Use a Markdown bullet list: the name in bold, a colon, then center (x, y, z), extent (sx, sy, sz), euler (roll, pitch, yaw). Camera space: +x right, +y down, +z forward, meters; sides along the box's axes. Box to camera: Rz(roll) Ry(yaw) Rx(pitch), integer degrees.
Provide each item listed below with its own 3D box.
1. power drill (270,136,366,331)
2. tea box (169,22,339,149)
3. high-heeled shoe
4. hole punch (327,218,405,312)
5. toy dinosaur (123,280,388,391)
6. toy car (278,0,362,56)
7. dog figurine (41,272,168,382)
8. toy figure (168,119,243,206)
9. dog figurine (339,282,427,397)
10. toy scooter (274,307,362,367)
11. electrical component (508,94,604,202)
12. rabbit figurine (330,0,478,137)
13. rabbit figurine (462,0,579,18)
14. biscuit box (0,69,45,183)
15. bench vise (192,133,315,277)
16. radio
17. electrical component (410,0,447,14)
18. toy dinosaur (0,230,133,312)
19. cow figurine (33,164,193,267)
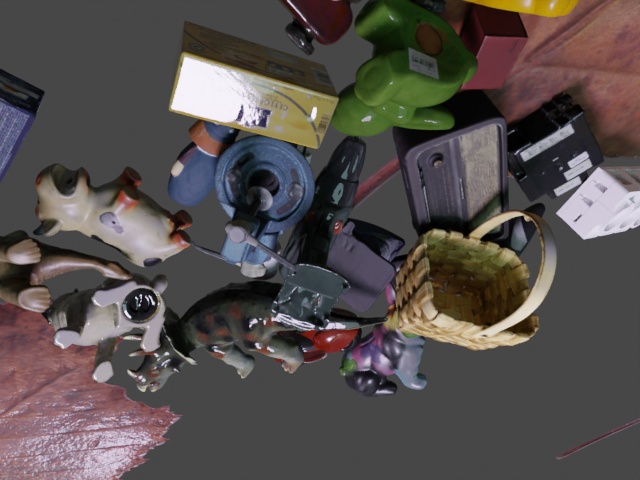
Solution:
- **power drill**: center (-0.001, -0.002, 0.692), extent (0.086, 0.207, 0.232), euler (18, 126, -14)
- **tea box**: center (-0.074, -0.169, 0.591), extent (0.169, 0.098, 0.068), euler (11, 126, -19)
- **high-heeled shoe**: center (0.227, 0.004, 0.861), extent (0.145, 0.086, 0.248), euler (38, 102, -3)
- **hole punch**: center (0.059, 0.029, 0.832), extent (0.116, 0.092, 0.142), euler (35, 128, 3)
- **toy dinosaur**: center (-0.119, 0.121, 0.812), extent (0.405, 0.131, 0.192), euler (-23, 141, 26)
- **toy car**: center (-0.040, -0.275, 0.527), extent (0.089, 0.053, 0.202), euler (-46, 126, 10)
- **dog figurine**: center (-0.314, 0.093, 0.790), extent (0.172, 0.191, 0.121), euler (-31, 118, -21)
- **toy figure**: center (-0.141, -0.110, 0.666), extent (0.058, 0.064, 0.154), euler (39, 118, 5)
- **dog figurine**: center (0.118, 0.173, 0.962), extent (0.192, 0.108, 0.218), euler (-11, 130, 3)
- **toy scooter**: center (-0.025, 0.163, 0.943), extent (0.184, 0.075, 0.135), euler (-29, 133, 23)
- **electrical component**: center (0.320, -0.118, 0.747), extent (0.115, 0.058, 0.134), euler (-29, 132, 19)
- **rabbit figurine**: center (0.082, -0.179, 0.616), extent (0.159, 0.121, 0.170), euler (0, 164, -30)
- **rabbit figurine**: center (0.208, -0.304, 0.499), extent (0.122, 0.162, 0.173), euler (9, 114, -4)
- **biscuit box**: center (-0.394, -0.101, 0.624), extent (0.062, 0.059, 0.202), euler (27, 123, -33)
- **bench vise**: center (-0.079, -0.030, 0.643), extent (0.129, 0.241, 0.223), euler (25, 112, -6)
- **radio**: center (0.185, -0.080, 0.746), extent (0.131, 0.073, 0.229), euler (-17, 134, 6)
- **electrical component**: center (0.093, -0.278, 0.560), extent (0.102, 0.045, 0.078), euler (2, 162, -9)
- **toy dinosaur**: center (-0.473, 0.040, 0.643), extent (0.471, 0.199, 0.105), euler (1, 93, -19)
- **cow figurine**: center (-0.278, -0.031, 0.703), extent (0.127, 0.086, 0.194), euler (-36, 131, 15)
